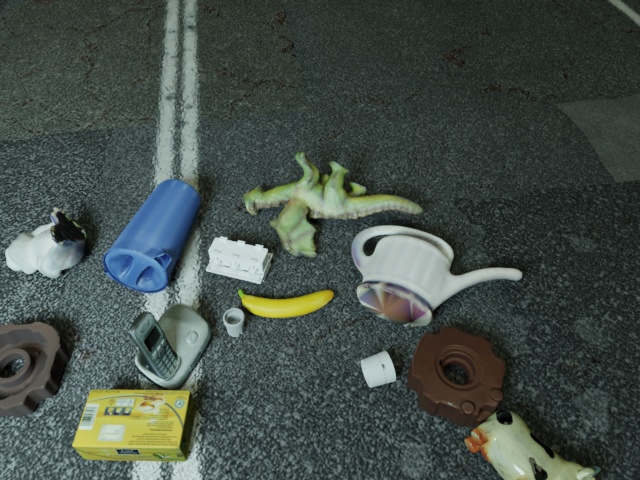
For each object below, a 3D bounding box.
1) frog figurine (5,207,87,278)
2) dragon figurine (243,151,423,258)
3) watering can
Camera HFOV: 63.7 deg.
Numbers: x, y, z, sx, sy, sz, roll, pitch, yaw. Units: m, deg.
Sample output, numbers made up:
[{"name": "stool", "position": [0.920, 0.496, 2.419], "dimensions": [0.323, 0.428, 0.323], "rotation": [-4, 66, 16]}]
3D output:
[{"name": "frog figurine", "position": [-0.580, 0.026, 1.090], "dimensions": [0.158, 0.121, 0.140], "rotation": [-40, 61, 12]}, {"name": "dragon figurine", "position": [0.004, -0.059, 1.181], "dimensions": [0.412, 0.120, 0.246], "rotation": [22, 68, 20]}, {"name": "watering can", "position": [0.217, 0.076, 1.036], "dimensions": [0.349, 0.101, 0.229], "rotation": [18, 51, 16]}]
